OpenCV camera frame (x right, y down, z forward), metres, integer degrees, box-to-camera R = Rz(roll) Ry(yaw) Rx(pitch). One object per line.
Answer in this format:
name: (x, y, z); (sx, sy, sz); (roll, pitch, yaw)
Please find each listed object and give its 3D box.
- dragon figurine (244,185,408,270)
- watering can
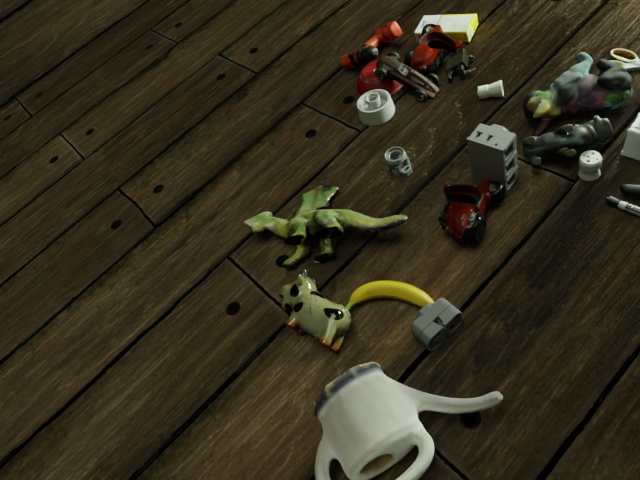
dragon figurine: (0.004, -0.064, 1.281); (0.409, 0.119, 0.249); (-14, 42, 10)
watering can: (0.129, 0.313, 0.921); (0.349, 0.102, 0.228); (-34, 48, -5)
